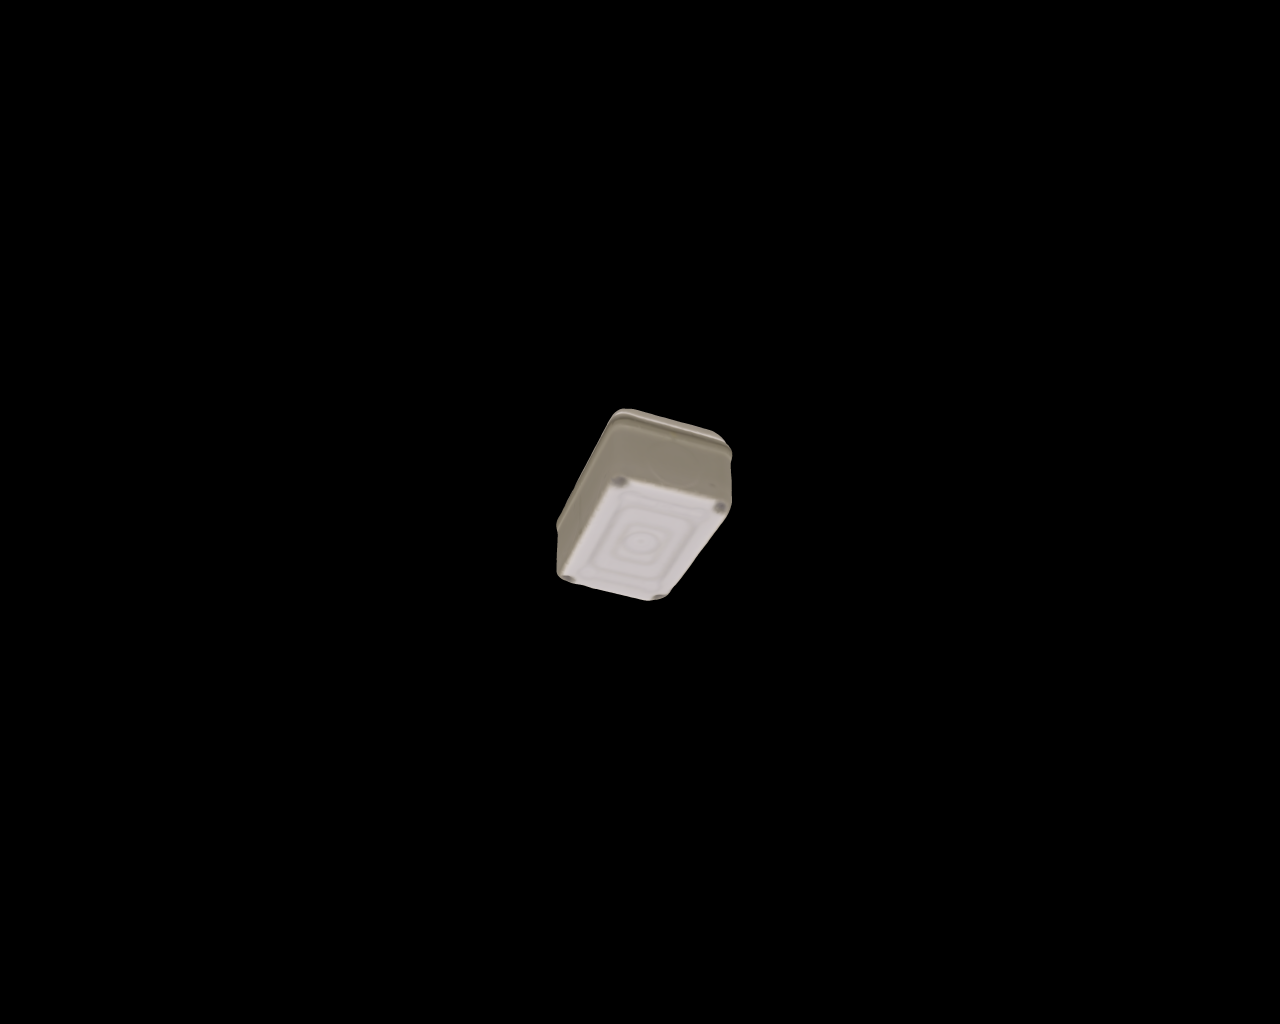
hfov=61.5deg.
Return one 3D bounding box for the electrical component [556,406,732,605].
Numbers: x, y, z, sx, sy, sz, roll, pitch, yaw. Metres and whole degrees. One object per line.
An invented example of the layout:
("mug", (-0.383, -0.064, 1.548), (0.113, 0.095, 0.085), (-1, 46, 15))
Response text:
("electrical component", (0.001, -0.003, 0.650), (0.078, 0.057, 0.113), (14, -42, -16))
